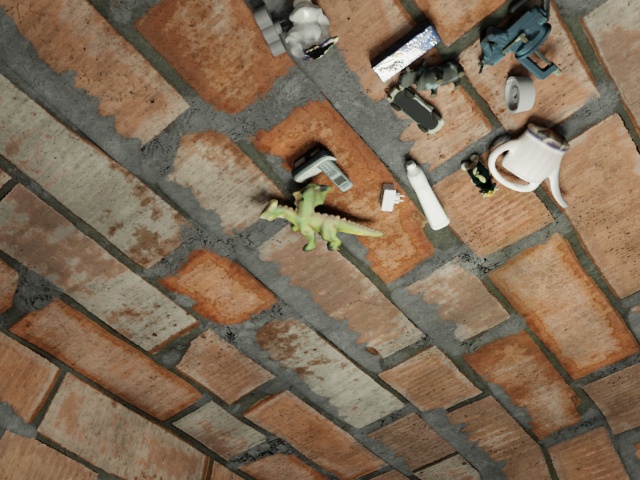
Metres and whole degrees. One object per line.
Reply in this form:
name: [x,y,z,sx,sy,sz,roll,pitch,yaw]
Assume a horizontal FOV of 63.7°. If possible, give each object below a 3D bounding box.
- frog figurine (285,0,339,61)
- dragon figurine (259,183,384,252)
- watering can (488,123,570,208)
frog figurine: [-0.039,-0.586,1.429,0.137,0.160,0.122,-30,-4,-3]
dragon figurine: [0.005,-0.087,1.723,0.410,0.125,0.237,-5,-45,3]
watering can: [0.713,-0.241,1.658,0.346,0.220,0.106,21,32,-14]
